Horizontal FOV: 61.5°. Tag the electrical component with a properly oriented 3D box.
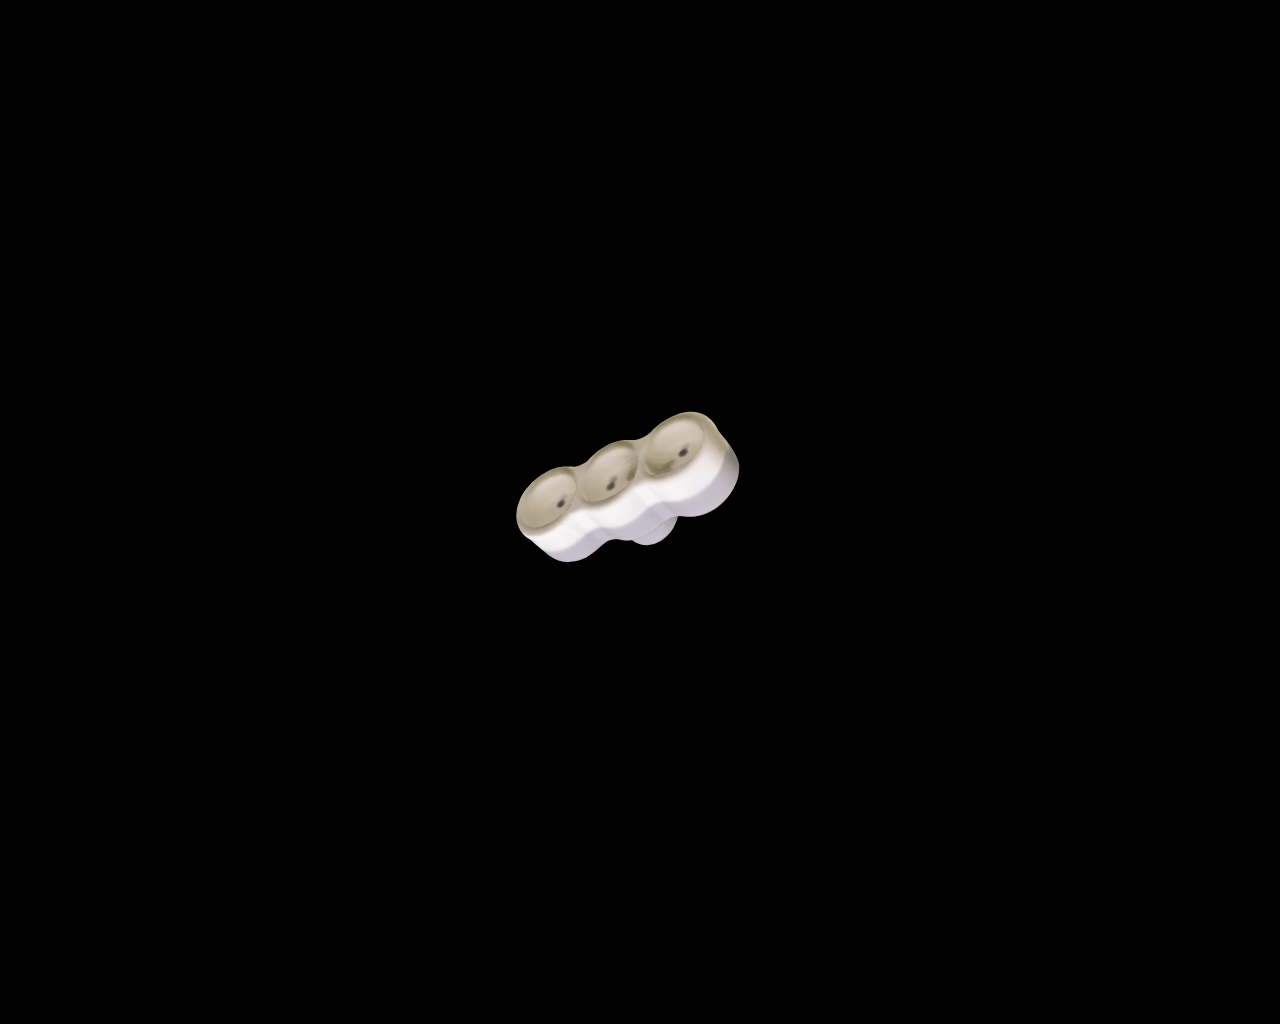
[{"bbox_3d":[0.001,-0.003,0.650,0.138,0.052,0.073,-21,-45,24],"label":"electrical component"}]
